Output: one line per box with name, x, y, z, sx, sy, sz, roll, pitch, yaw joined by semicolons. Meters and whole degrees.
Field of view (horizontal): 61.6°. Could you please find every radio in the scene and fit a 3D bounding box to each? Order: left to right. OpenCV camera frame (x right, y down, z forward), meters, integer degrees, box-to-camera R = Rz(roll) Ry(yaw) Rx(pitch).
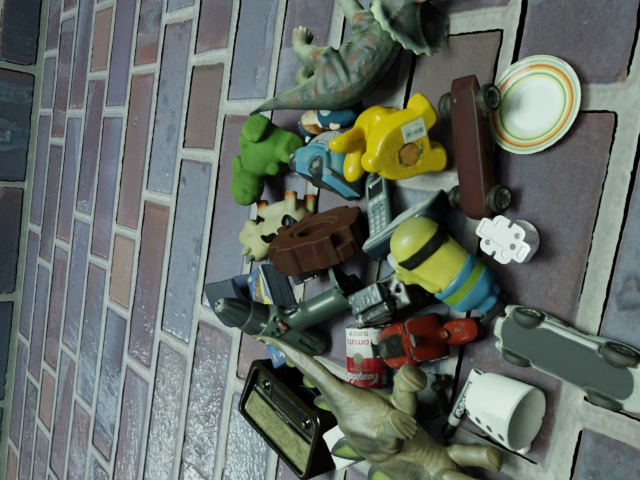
radio;-0.058;0.329;1.028;0.230;0.073;0.131;29;109;43

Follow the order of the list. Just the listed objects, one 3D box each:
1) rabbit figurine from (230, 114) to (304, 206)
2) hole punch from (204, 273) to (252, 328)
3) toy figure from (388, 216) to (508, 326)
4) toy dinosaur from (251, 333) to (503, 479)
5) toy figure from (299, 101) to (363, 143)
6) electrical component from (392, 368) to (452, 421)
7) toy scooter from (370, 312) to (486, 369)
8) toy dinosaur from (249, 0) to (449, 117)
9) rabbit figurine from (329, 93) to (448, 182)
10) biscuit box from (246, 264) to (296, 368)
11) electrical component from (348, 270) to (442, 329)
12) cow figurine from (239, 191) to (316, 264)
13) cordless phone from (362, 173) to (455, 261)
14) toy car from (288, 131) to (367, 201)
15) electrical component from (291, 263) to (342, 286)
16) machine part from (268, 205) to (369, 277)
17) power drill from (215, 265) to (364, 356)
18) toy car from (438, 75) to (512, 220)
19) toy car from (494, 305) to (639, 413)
rabbit figurine;-0.133;-0.150;1.076;0.170;0.121;0.159;-62;20;-5
hole punch;-0.184;0.133;1.162;0.142;0.092;0.115;-15;81;41
toy figure;0.178;0.039;0.746;0.180;0.082;0.089;34;109;4
toy dinosaur;0.091;0.273;0.775;0.471;0.105;0.198;44;135;8
toy figure;0.011;-0.230;1.001;0.155;0.064;0.057;-10;123;44
electrical component;0.157;0.239;0.831;0.102;0.045;0.078;-27;68;42
toy scooter;0.139;0.150;0.791;0.184;0.135;0.075;-27;71;43
toy dinosaur;0.052;-0.292;0.879;0.405;0.131;0.192;-45;51;24
rabbit figurine;0.101;-0.157;0.858;0.162;0.121;0.173;-31;34;4
biscuit box;-0.082;0.149;1.072;0.059;0.063;0.203;-41;60;38
electrical component;0.112;0.089;0.822;0.115;0.134;0.058;-36;64;37
cow figurine;-0.091;-0.018;1.079;0.195;0.085;0.127;-14;72;44
cordless phone;0.132;-0.063;0.860;0.146;0.088;0.184;-37;45;39
toy car;0.022;-0.142;0.963;0.103;0.109;0.162;-58;35;-2
electrical component;-0.025;0.048;1.001;0.119;0.075;0.047;-23;95;39
machine part;-0.002;-0.003;0.913;0.179;0.179;0.056;-2;116;46
power drill;-0.035;0.117;0.927;0.207;0.231;0.086;-38;39;17
toy car;0.221;-0.128;0.759;0.089;0.053;0.202;6;106;60
toy car;0.311;0.143;0.671;0.202;0.056;0.073;23;111;46
